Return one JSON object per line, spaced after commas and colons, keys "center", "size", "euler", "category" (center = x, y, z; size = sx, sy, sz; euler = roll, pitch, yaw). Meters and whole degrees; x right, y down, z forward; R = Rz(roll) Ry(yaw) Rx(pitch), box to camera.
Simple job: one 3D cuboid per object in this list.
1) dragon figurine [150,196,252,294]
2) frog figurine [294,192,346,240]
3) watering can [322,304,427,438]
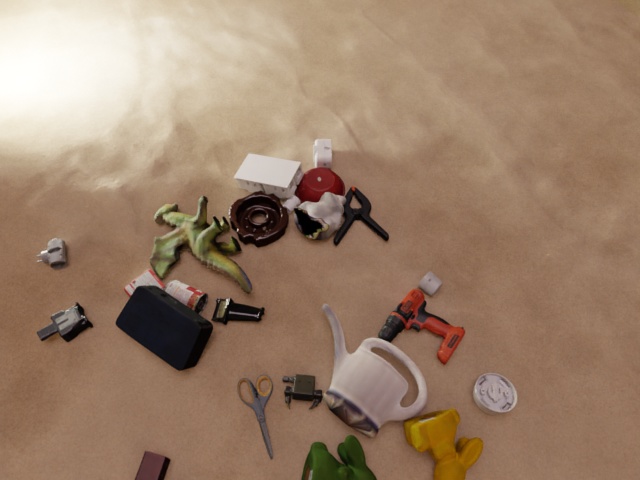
{"center": [-0.366, 0.031, 1.475], "size": [0.243, 0.120, 0.418], "euler": [-30, 59, 1], "category": "dragon figurine"}
{"center": [0.005, -0.077, 1.536], "size": [0.138, 0.120, 0.162], "euler": [16, 35, 24], "category": "frog figurine"}
{"center": [0.091, 0.327, 1.267], "size": [0.350, 0.102, 0.228], "euler": [34, 64, 19], "category": "watering can"}
